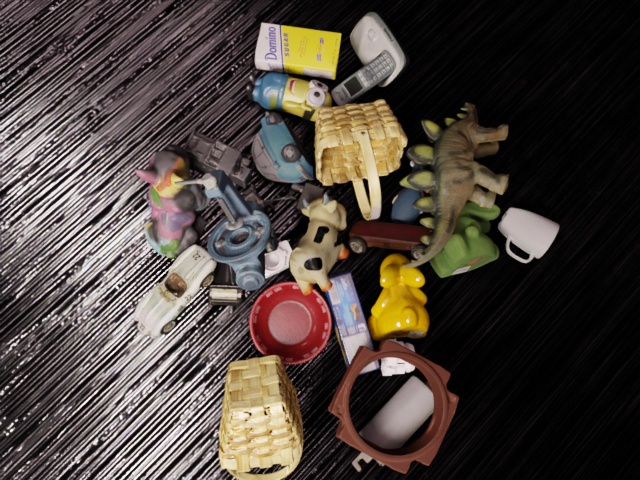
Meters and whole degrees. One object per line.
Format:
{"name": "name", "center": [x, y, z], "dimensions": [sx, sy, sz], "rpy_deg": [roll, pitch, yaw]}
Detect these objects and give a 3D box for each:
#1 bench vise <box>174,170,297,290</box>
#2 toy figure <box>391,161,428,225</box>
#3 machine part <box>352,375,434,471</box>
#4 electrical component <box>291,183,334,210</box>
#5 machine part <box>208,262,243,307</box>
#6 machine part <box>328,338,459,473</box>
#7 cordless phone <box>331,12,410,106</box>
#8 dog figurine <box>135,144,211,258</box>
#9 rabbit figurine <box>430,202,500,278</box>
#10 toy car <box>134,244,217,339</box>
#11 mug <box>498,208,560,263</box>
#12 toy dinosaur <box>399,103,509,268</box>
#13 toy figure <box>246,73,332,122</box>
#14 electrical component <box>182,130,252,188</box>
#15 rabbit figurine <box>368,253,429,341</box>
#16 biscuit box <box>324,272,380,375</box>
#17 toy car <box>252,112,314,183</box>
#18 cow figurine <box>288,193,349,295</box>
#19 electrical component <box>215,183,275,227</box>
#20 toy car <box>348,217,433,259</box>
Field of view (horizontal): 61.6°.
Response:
{"name": "bench vise", "center": [-0.142, -0.039, 0.951], "dimensions": [0.129, 0.240, 0.224], "rpy_deg": [-9, 46, 18]}
{"name": "toy figure", "center": [0.197, -0.101, 1.136], "dimensions": [0.064, 0.058, 0.154], "rpy_deg": [28, 74, -10]}
{"name": "machine part", "center": [0.153, 0.351, 1.049], "dimensions": [0.243, 0.079, 0.079], "rpy_deg": [-44, 87, -9]}
{"name": "electrical component", "center": [-0.022, -0.084, 1.131], "dimensions": [0.094, 0.021, 0.063], "rpy_deg": [22, 80, -2]}
{"name": "machine part", "center": [-0.190, 0.065, 1.085], "dimensions": [0.084, 0.039, 0.138], "rpy_deg": [-1, 83, 3]}
{"name": "machine part", "center": [0.133, 0.297, 0.977], "dimensions": [0.201, 0.087, 0.201], "rpy_deg": [28, 79, 5]}
{"name": "cordless phone", "center": [0.088, -0.384, 1.169], "dimensions": [0.184, 0.088, 0.146], "rpy_deg": [-33, 85, 10]}
{"name": "dog figurine", "center": [-0.282, -0.071, 1.007], "dimensions": [0.108, 0.219, 0.191], "rpy_deg": [12, 79, 0]}
{"name": "rabbit figurine", "center": [0.293, -0.031, 1.107], "dimensions": [0.159, 0.121, 0.170], "rpy_deg": [-15, 67, -11]}
{"name": "toy car", "center": [-0.282, 0.100, 1.045], "dimensions": [0.074, 0.056, 0.201], "rpy_deg": [39, 86, 20]}
{"name": "mug", "center": [0.429, -0.012, 1.136], "dimensions": [0.107, 0.080, 0.109], "rpy_deg": [32, 85, 12]}
{"name": "toy dinosaur", "center": [0.262, -0.126, 1.066], "dimensions": [0.199, 0.105, 0.471], "rpy_deg": [13, 54, 5]}
{"name": "toy figure", "center": [-0.063, -0.304, 1.135], "dimensions": [0.180, 0.089, 0.082], "rpy_deg": [11, 84, 5]}
{"name": "electrical component", "center": [-0.201, -0.154, 1.079], "dimensions": [0.134, 0.115, 0.058], "rpy_deg": [27, 81, 1]}
{"name": "rabbit figurine", "center": [0.151, 0.101, 1.066], "dimensions": [0.122, 0.162, 0.173], "rpy_deg": [-3, 63, 6]}
{"name": "biscuit box", "center": [0.059, 0.166, 1.077], "dimensions": [0.059, 0.063, 0.202], "rpy_deg": [-16, 82, -7]}
{"name": "toy car", "center": [-0.088, -0.176, 1.102], "dimensions": [0.103, 0.109, 0.162], "rpy_deg": [-33, 75, 8]}
{"name": "cow figurine", "center": [-0.002, -0.003, 1.052], "dimensions": [0.127, 0.086, 0.195], "rpy_deg": [57, 43, -29]}
{"name": "electrical component", "center": [-0.157, -0.050, 1.100], "dimensions": [0.075, 0.048, 0.119], "rpy_deg": [44, 80, 3]}
{"name": "toy car", "center": [0.153, -0.004, 1.075], "dimensions": [0.202, 0.053, 0.089], "rpy_deg": [7, 46, 29]}
